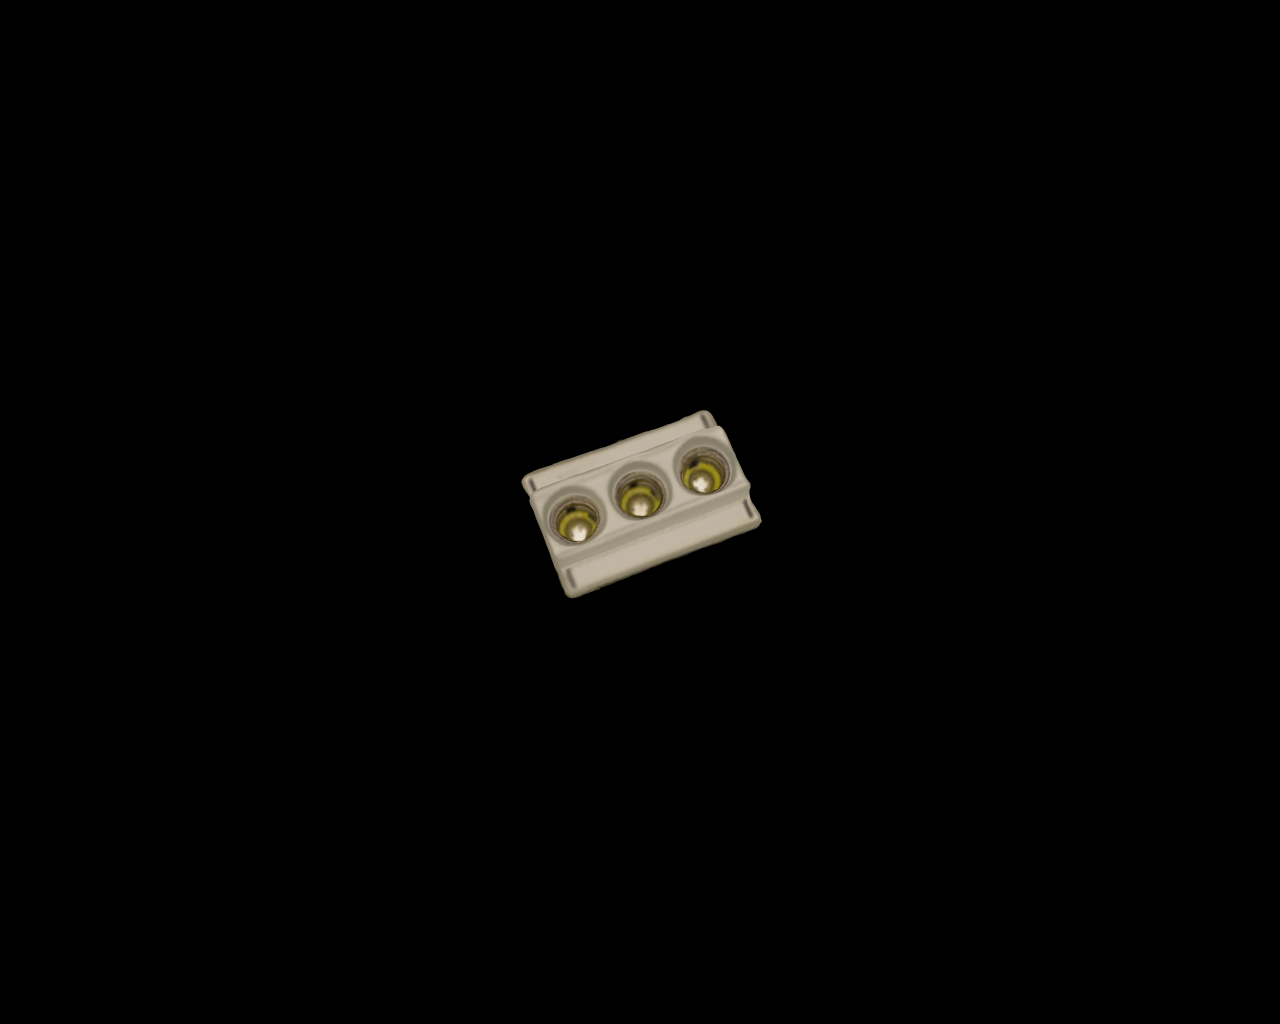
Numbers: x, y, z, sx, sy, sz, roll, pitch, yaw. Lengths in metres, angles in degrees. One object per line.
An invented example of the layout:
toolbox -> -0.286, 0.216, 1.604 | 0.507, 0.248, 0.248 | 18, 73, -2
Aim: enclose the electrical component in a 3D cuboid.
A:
electrical component -> 0.001, -0.003, 0.650 | 0.121, 0.079, 0.063 | -21, -18, -7
